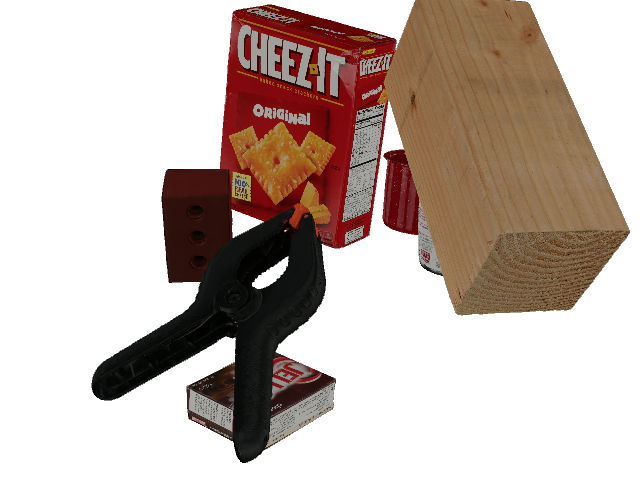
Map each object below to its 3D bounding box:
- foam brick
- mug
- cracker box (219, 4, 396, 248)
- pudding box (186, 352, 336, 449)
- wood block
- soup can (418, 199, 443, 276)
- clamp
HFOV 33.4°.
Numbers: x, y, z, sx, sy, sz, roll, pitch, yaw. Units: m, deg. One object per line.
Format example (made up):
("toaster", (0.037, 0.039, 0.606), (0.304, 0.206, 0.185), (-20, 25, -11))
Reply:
("foam brick", (-0.097, -0.013, 0.855), (0.053, 0.078, 0.051), (-2, 27, -2))
("mug", (0.124, -0.056, 1.227), (0.117, 0.081, 0.093), (-9, 22, -38))
("cracker box", (-0.020, -0.117, 1.094), (0.164, 0.214, 0.071), (22, 29, 31))
("pudding box", (-0.054, 0.145, 0.986), (0.090, 0.039, 0.113), (18, 28, 34))
("wood block", (0.117, -0.061, 0.724), (0.090, 0.206, 0.091), (-1, -36, -17))
("soup can", (0.122, -0.026, 0.958), (0.068, 0.102, 0.068), (-1, 24, 0))
("clamp", (-0.042, 0.052, 0.636), (0.120, 0.171, 0.039), (29, -24, 28))
